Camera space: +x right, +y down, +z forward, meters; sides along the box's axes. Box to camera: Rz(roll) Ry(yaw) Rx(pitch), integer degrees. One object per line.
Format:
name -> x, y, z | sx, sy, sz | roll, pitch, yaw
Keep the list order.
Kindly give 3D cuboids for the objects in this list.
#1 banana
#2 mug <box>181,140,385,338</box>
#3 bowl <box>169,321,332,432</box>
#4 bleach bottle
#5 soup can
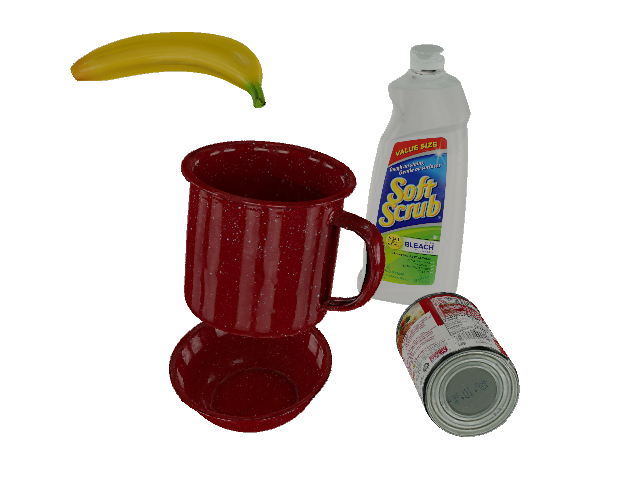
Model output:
banana -> -0.134, -0.166, 0.989 | 0.198, 0.037, 0.069 | 9, 45, 18
mug -> -0.020, 0.003, 0.573 | 0.117, 0.081, 0.093 | 16, 25, 19
bowl -> -0.067, 0.139, 1.065 | 0.162, 0.055, 0.162 | -2, 37, 2
bleach bottle -> 0.088, -0.061, 1.014 | 0.103, 0.251, 0.068 | 9, 29, 18
soup can -> 0.096, 0.086, 0.756 | 0.068, 0.068, 0.102 | 0, 18, -7
